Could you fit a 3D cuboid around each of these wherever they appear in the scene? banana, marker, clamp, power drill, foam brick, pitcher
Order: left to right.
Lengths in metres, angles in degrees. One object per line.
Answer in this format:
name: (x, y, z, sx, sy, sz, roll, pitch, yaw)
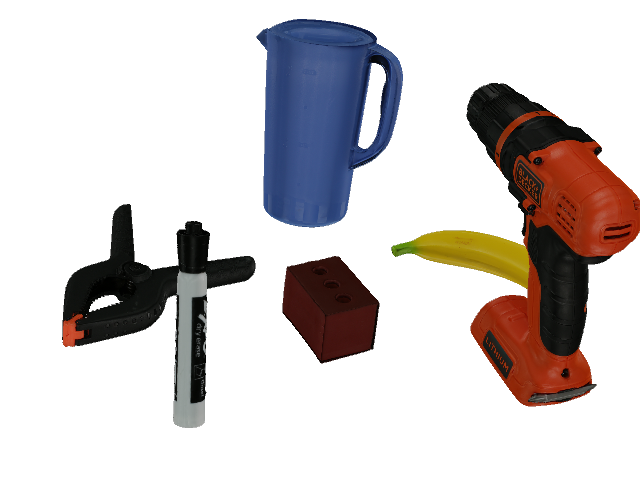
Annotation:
clamp: (-0.185, 0.034, 1.027, 0.165, 0.036, 0.209, 26, 36, 23)
marker: (-0.075, 0.049, 0.617, 0.020, 0.121, 0.020, 3, 13, -1)
pitcher: (0.001, -0.142, 1.312, 0.144, 0.243, 0.149, -5, 26, -23)
foam brick: (0.008, 0.057, 0.906, 0.052, 0.051, 0.078, -13, 36, -25)
banana: (0.170, 0.023, 1.055, 0.198, 0.037, 0.069, 14, 41, 36)
power drill: (0.143, 0.003, 0.727, 0.057, 0.188, 0.184, -10, 35, -13)
